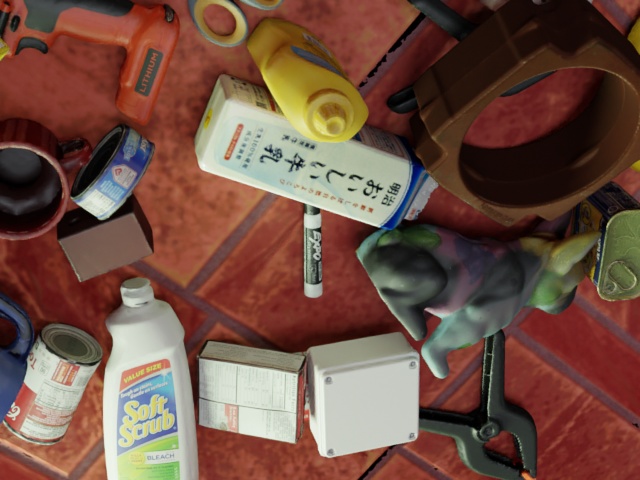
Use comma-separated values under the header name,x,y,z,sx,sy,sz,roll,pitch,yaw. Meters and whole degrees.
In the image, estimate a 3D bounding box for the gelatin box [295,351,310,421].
name,x,y,z,sx,sy,sz,roll,pitch,yaw
gelatin box,-0.009,0.156,1.147,0.089,0.030,0.073,-8,117,-8

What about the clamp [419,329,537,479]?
name,x,y,z,sx,sy,sz,roll,pitch,yaw
clamp,0.190,0.198,1.208,0.165,0.036,0.209,-43,113,11

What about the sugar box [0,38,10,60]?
name,x,y,z,sx,sy,sz,roll,pitch,yaw
sugar box,-0.346,-0.133,0.883,0.176,0.048,0.093,-37,98,29

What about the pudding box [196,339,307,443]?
name,x,y,z,sx,sy,sz,roll,pitch,yaw
pudding box,-0.071,0.157,1.107,0.113,0.039,0.090,8,115,9

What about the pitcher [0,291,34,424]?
name,x,y,z,sx,sy,sz,roll,pitch,yaw
pitcher,-0.396,0.093,0.983,0.242,0.149,0.145,41,133,-23

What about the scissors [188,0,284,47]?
name,x,y,z,sx,sy,sz,roll,pitch,yaw
scissors,-0.130,-0.234,0.933,0.201,0.016,0.096,18,122,-10

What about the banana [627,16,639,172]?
name,x,y,z,sx,sy,sz,roll,pitch,yaw
banana,0.322,-0.146,1.068,0.069,0.037,0.198,-21,121,-21

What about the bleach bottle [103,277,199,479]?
name,x,y,z,sx,sy,sz,roll,pitch,yaw
bleach bottle,-0.182,0.158,1.093,0.102,0.068,0.251,-4,113,-1

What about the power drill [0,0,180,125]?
name,x,y,z,sx,sy,sz,roll,pitch,yaw
power drill,-0.228,-0.165,0.924,0.187,0.057,0.185,17,112,-20

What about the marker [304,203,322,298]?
name,x,y,z,sx,sy,sz,roll,pitch,yaw
marker,-0.007,0.001,1.076,0.020,0.020,0.121,-5,117,-10

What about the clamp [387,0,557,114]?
name,x,y,z,sx,sy,sz,roll,pitch,yaw
clamp,0.144,-0.166,1.017,0.171,0.039,0.120,9,126,-16

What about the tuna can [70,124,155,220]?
name,x,y,z,sx,sy,sz,roll,pitch,yaw
tuna can,-0.189,-0.063,0.967,0.033,0.086,0.086,36,104,-24

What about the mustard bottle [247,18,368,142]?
name,x,y,z,sx,sy,sz,roll,pitch,yaw
mustard bottle,-0.006,-0.130,0.913,0.096,0.192,0.058,34,104,-25

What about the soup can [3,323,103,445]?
name,x,y,z,sx,sy,sz,roll,pitch,yaw
soup can,-0.266,0.143,1.063,0.068,0.068,0.102,22,109,-21

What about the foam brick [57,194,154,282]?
name,x,y,z,sx,sy,sz,roll,pitch,yaw
foam brick,-0.203,-0.005,1.011,0.078,0.053,0.051,-21,119,-2

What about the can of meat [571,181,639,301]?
name,x,y,z,sx,sy,sz,roll,pitch,yaw
can of meat,0.301,-0.002,1.105,0.057,0.084,0.102,-4,117,-11

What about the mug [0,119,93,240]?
name,x,y,z,sx,sy,sz,roll,pitch,yaw
mug,-0.259,-0.063,0.953,0.117,0.081,0.093,-23,118,0
